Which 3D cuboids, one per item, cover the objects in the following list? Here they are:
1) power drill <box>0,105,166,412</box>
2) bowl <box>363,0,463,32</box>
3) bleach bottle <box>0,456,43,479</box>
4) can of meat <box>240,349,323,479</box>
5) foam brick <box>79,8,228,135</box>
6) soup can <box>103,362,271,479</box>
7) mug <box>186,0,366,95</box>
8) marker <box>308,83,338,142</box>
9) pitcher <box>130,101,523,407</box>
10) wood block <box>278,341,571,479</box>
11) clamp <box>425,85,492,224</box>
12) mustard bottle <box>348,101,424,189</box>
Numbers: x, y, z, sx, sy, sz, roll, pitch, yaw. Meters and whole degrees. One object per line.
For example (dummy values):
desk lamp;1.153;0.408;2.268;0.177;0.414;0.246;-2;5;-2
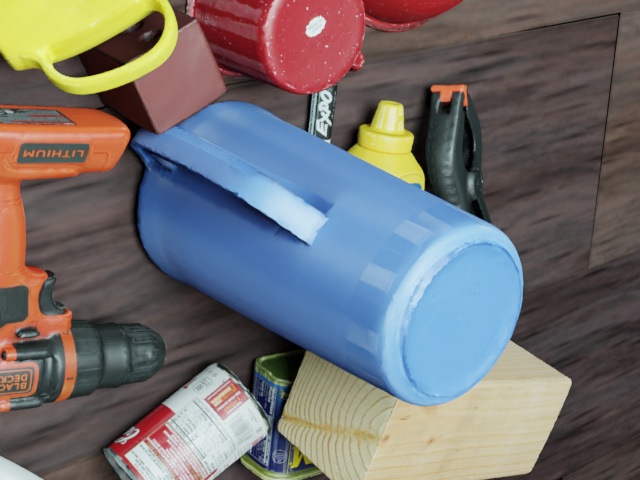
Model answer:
power drill;-0.167;0.015;0.652;0.184;0.057;0.188;-2;111;-38
bowl;0.078;-0.222;0.746;0.161;0.055;0.162;-17;119;-33
bleach bottle;-0.214;0.181;0.688;0.102;0.068;0.250;-46;129;-14
can of meat;-0.008;0.133;0.836;0.101;0.058;0.084;-6;110;-38
foam brick;-0.103;-0.105;0.636;0.053;0.078;0.051;-36;129;-21
soup can;-0.094;0.144;0.763;0.102;0.069;0.068;-38;129;-20
mug;-0.018;-0.136;0.688;0.117;0.082;0.093;26;92;-43
marker;0.002;-0.092;0.766;0.020;0.020;0.121;-8;114;-37
pitcher;-0.004;0.001;0.650;0.149;0.243;0.145;-18;119;-35
wood block;0.083;0.124;0.802;0.205;0.091;0.090;5;112;-44
clamp;0.114;-0.043;0.858;0.120;0.039;0.171;-39;130;-65
mustard bottle;0.038;-0.010;0.805;0.096;0.058;0.192;-12;116;-48
